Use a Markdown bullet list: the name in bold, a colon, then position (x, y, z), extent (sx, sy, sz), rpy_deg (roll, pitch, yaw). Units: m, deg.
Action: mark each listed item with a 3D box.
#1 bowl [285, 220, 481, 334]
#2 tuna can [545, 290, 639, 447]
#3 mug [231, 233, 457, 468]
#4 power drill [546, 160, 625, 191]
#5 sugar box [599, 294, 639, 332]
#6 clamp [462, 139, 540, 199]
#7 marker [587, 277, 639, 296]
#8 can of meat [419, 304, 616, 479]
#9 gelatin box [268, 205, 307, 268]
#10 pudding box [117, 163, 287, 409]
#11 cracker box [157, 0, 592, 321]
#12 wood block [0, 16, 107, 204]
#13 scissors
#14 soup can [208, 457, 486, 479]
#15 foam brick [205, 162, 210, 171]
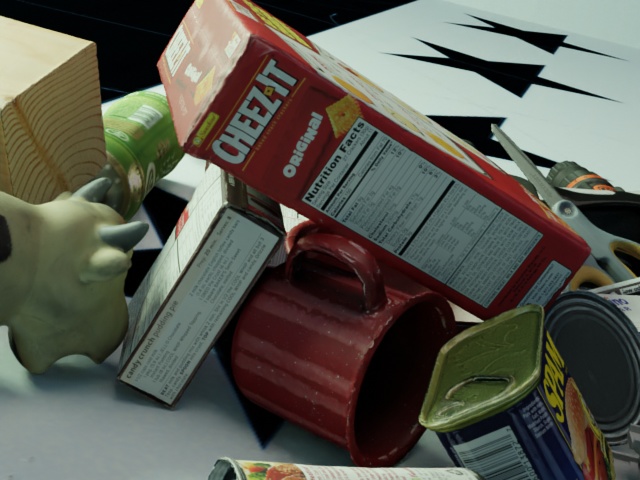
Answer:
- **bowl**: position (0.052, 0.039, 0.659), extent (0.162, 0.055, 0.162), rpy_deg (11, 20, -4)
- **tuna can**: position (0.140, 0.073, 0.581), extent (0.085, 0.086, 0.034), rpy_deg (-1, -21, -33)
- **mug**: position (0.009, 0.048, 0.529), extent (0.082, 0.117, 0.093), rpy_deg (20, 44, 33)
- **power drill**: position (0.314, -0.020, 0.981), extent (0.187, 0.057, 0.184), rpy_deg (6, 24, -11)
- **sugar box**: position (0.210, 0.086, 0.644), extent (0.093, 0.048, 0.176), rpy_deg (4, 18, -24)
- **clamp**: position (0.082, -0.039, 0.778), extent (0.164, 0.036, 0.210), rpy_deg (-5, 19, -19)
- **marker**: position (0.185, 0.043, 0.734), extent (0.121, 0.020, 0.020), rpy_deg (-12, 26, -13)
- **can of meat**: position (0.094, 0.089, 0.487), extent (0.057, 0.084, 0.102), rpy_deg (-26, 10, 19)
- **gelatin box**: position (-0.005, 0.001, 0.767), extent (0.089, 0.030, 0.073), rpy_deg (11, 18, -4)
- **pudding box**: position (-0.063, 0.019, 0.559), extent (0.039, 0.113, 0.090), rpy_deg (27, 16, -16)
- **cracker box**: position (0.021, -0.046, 0.583), extent (0.213, 0.072, 0.164), rpy_deg (29, 13, -22)
- **wood block**: position (-0.243, -0.088, 0.647), extent (0.206, 0.091, 0.090), rpy_deg (18, 41, 18)
- **scissors**: position (0.175, -0.004, 0.786), extent (0.202, 0.016, 0.096), rpy_deg (41, 61, 20)
- **soup can**: position (0.011, 0.118, 0.401), extent (0.102, 0.068, 0.068), rpy_deg (6, 21, -20)
- **foam brick**: position (-0.061, -0.056, 0.856), extent (0.051, 0.053, 0.078), rpy_deg (7, 19, -16)
